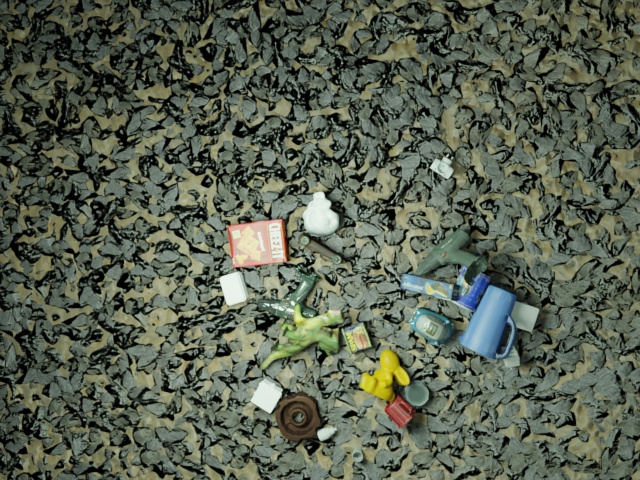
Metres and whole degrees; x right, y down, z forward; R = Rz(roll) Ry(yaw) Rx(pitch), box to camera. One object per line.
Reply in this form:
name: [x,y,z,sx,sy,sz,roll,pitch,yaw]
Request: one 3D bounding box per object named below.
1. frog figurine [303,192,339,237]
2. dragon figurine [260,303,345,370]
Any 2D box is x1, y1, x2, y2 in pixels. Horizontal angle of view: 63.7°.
frog figurine: [0.006,-0.096,1.902,0.138,0.124,0.158,10,104,25]
dragon figurine: [-0.041,0.376,1.891,0.242,0.125,0.402,23,123,-12]
